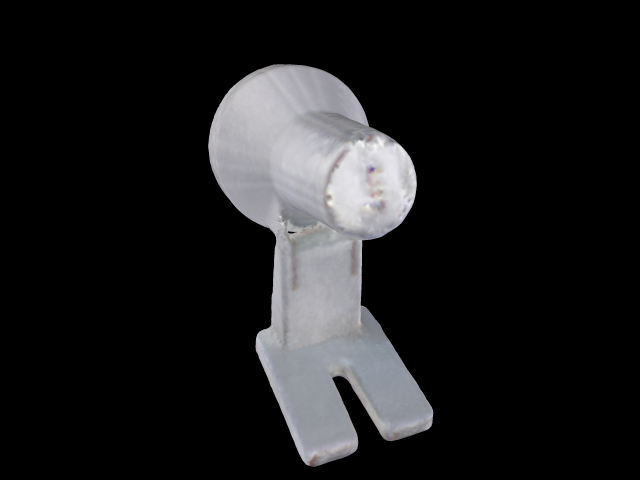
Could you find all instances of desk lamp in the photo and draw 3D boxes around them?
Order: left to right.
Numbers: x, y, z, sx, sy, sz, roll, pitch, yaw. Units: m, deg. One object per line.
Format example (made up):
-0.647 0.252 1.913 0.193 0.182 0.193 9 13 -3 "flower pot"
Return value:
0.004 0.001 0.400 0.118 0.214 0.202 -13 38 -18 "desk lamp"
